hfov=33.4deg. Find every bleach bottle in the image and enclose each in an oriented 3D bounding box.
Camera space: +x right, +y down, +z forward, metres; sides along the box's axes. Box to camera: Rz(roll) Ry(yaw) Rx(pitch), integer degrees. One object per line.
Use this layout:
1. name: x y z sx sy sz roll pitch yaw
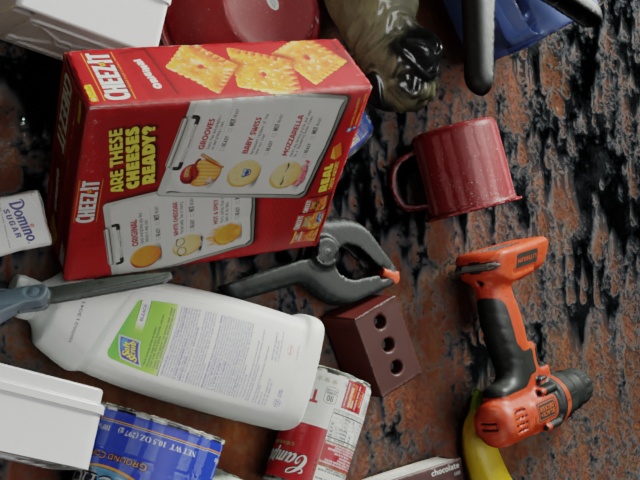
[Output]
1. bleach bottle: -0.121 0.073 0.837 0.250 0.068 0.102 22 72 -28

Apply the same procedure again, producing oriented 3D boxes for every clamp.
1. clamp: -0.006 0.001 0.931 0.171 0.039 0.120 10 85 -32
2. clamp: 0.147 -0.238 0.888 0.164 0.036 0.210 -25 92 -32

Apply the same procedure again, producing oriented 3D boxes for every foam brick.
1. foam brick: 0.046 0.093 0.951 0.052 0.051 0.078 -27 102 -32

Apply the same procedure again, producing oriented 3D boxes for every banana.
1. banana: 0.186 0.243 1.044 0.069 0.037 0.198 -39 108 -29

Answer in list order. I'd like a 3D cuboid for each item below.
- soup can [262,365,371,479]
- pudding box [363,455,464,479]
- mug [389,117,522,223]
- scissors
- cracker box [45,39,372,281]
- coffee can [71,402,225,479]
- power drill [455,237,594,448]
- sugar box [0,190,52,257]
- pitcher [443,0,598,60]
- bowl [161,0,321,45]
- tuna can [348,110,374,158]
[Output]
1. soup can: -0.001 0.163 0.906 0.068 0.069 0.102 27 73 -30
2. pudding box: 0.083 0.254 0.973 0.113 0.039 0.090 -11 93 -33
3. mug: 0.122 -0.064 0.998 0.117 0.093 0.081 -14 90 3
4. scissors: -0.207 0.053 0.731 0.201 0.096 0.016 0 127 0
5. cracker box: -0.086 -0.062 0.788 0.213 0.164 0.072 -8 48 -28
6. coffee can: -0.140 0.202 0.791 0.102 0.103 0.140 25 74 -30
7. power drill: 0.203 0.094 1.042 0.184 0.057 0.187 -12 90 -50
8. sugar box: -0.281 0.005 0.715 0.175 0.094 0.048 -19 98 -34
9. pitcher: 0.149 -0.292 0.992 0.144 0.149 0.243 -33 102 -21
10. bowl: -0.056 -0.195 0.899 0.161 0.055 0.162 2 86 -34
11. tuna can: 0.002 -0.089 0.912 0.086 0.086 0.033 -44 112 -27
